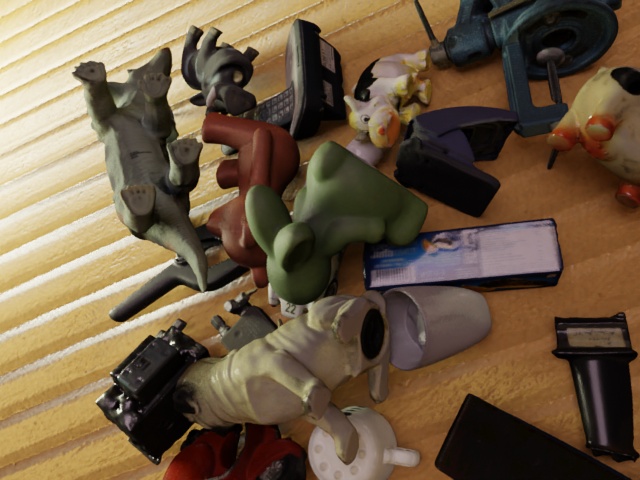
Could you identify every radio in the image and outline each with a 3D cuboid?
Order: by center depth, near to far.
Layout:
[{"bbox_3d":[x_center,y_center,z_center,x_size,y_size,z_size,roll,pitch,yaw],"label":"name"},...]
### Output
[{"bbox_3d":[0.219,0.219,0.454,0.230,0.131,0.073,27,82,24],"label":"radio"}]

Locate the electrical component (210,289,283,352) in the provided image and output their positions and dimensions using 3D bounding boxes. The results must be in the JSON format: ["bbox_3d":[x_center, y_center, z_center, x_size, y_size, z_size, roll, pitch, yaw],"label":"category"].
[{"bbox_3d":[-0.081,0.108,0.638,0.078,0.045,0.102,-39,65,0],"label":"electrical component"}]

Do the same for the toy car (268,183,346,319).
[{"bbox_3d":[-0.001,-0.002,0.646,0.074,0.056,0.201,15,76,22],"label":"toy car"}]

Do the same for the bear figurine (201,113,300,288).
[{"bbox_3d":[-0.092,-0.049,0.640,0.132,0.120,0.196,6,54,12],"label":"bear figurine"}]

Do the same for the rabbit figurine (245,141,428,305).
[{"bbox_3d":[0.004,-0.004,0.541,0.121,0.159,0.170,40,103,32],"label":"rabbit figurine"}]

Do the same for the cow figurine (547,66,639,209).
[{"bbox_3d":[0.336,-0.098,0.528,0.195,0.085,0.127,33,81,-10],"label":"cow figurine"}]

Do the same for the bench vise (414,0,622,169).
[{"bbox_3d":[0.233,-0.208,0.612,0.224,0.128,0.240,-8,65,18],"label":"bench vise"}]

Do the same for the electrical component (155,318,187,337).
[{"bbox_3d":[-0.193,0.142,0.660,0.094,0.021,0.063,-52,32,-6],"label":"electrical component"}]

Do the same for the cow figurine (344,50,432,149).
[{"bbox_3d":[0.071,-0.169,0.644,0.098,0.068,0.167,7,41,26],"label":"cow figurine"}]

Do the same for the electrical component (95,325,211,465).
[{"bbox_3d":[-0.171,0.164,0.583,0.058,0.134,0.115,25,56,23],"label":"electrical component"}]

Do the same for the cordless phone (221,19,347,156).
[{"bbox_3d":[-0.063,-0.194,0.730,0.184,0.088,0.146,-18,65,32],"label":"cordless phone"}]

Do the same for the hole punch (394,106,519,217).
[{"bbox_3d":[0.149,-0.097,0.595,0.116,0.142,0.092,24,82,10],"label":"hole punch"}]

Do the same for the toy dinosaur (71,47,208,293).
[{"bbox_3d":[-0.217,-0.084,0.682,0.131,0.192,0.405,-12,68,-15],"label":"toy dinosaur"}]

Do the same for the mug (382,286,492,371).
[{"bbox_3d":[0.117,0.089,0.558,0.107,0.109,0.081,-3,68,-28],"label":"mug"}]

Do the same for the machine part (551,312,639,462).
[{"bbox_3d":[0.272,0.140,0.519,0.084,0.039,0.139,-4,68,7],"label":"machine part"}]

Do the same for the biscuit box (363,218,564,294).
[{"bbox_3d":[0.150,0.025,0.584,0.203,0.062,0.059,-7,70,16],"label":"biscuit box"}]

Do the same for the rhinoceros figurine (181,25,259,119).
[{"bbox_3d":[-0.141,-0.223,0.728,0.191,0.073,0.112,43,107,47],"label":"rhinoceros figurine"}]

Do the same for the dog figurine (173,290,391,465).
[{"bbox_3d":[-0.039,0.115,0.534,0.191,0.121,0.172,2,34,35],"label":"dog figurine"}]

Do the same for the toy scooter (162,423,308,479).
[{"bbox_3d":[-0.095,0.226,0.584,0.184,0.075,0.135,-25,44,20],"label":"toy scooter"}]
